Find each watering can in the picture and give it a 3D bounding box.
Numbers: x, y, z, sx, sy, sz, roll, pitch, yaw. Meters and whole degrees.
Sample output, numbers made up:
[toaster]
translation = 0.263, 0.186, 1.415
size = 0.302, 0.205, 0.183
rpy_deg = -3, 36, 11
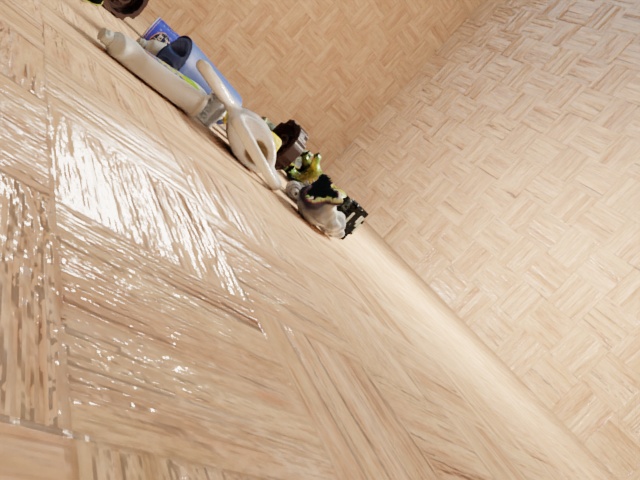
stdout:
[watering can]
translation = -0.186, -0.276, 1.233
size = 0.343, 0.104, 0.227
rpy_deg = 60, 1, -21

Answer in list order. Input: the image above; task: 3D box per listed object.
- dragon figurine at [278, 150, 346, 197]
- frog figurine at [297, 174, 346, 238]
[dragon figurine]
translation = -0.024, -0.192, 1.804
size = 0.239, 0.123, 0.413
rpy_deg = 52, -10, -23
[frog figurine]
translation = 0.004, -0.066, 1.310
size = 0.139, 0.124, 0.155
rpy_deg = 38, -34, 34
